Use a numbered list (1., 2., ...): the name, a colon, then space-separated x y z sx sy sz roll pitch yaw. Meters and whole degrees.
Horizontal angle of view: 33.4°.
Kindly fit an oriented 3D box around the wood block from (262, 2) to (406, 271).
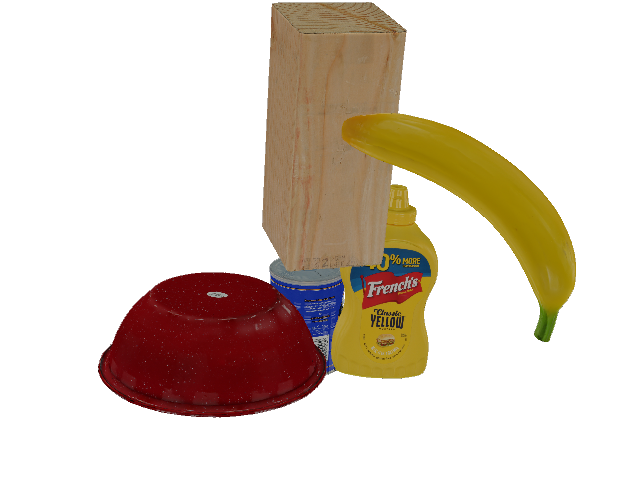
1. wood block: 0.008 -0.087 0.898 0.090 0.206 0.091 -4 28 -16

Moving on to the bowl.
1. bowl: -0.074 0.063 0.749 0.162 0.055 0.162 3 18 -1

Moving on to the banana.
1. banana: 0.101 -0.025 0.691 0.070 0.198 0.037 -44 -5 10

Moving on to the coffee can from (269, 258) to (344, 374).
1. coffee can: -0.019 0.101 1.456 0.103 0.140 0.103 1 19 -1

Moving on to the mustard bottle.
1. mustard bottle: 0.066 0.039 1.054 0.096 0.192 0.058 4 17 -5
